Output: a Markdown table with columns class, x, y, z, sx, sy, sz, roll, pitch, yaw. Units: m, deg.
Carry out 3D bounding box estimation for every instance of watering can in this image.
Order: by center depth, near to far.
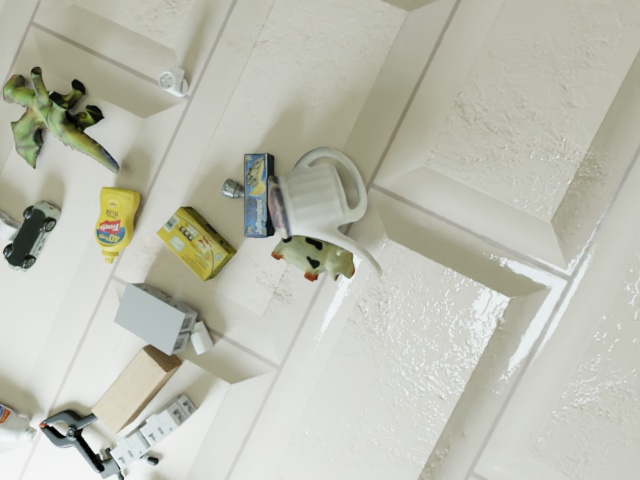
| class | x | y | z | sx | sy | sz | roll | pitch | yaw |
| --- | --- | --- | --- | --- | --- | --- | --- | --- | --- |
| watering can | 0.004 | -0.058 | 1.152 | 0.224 | 0.102 | 0.354 | -14 | 64 | -2 |

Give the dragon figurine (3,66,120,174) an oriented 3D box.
| class | x | y | z | sx | sy | sz | roll | pitch | yaw |
| --- | --- | --- | --- | --- | --- | --- | --- | --- | --- |
| dragon figurine | -0.688 | -0.279 | 1.323 | 0.240 | 0.123 | 0.412 | -36 | 82 | 25 |
